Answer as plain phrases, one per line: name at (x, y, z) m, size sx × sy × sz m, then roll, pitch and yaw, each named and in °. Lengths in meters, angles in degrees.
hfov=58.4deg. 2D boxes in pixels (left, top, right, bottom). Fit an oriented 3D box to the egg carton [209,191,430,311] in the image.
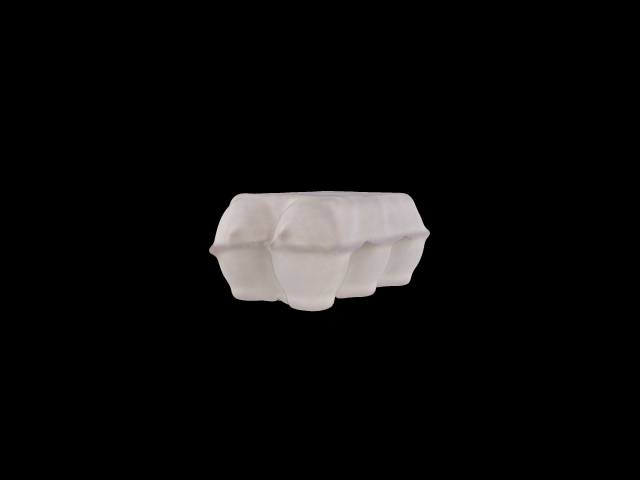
egg carton at (0.004, 0.001, 0.400) m, size 0.107 × 0.069 × 0.151 m, roll 5°, pitch 8°, yaw 36°
